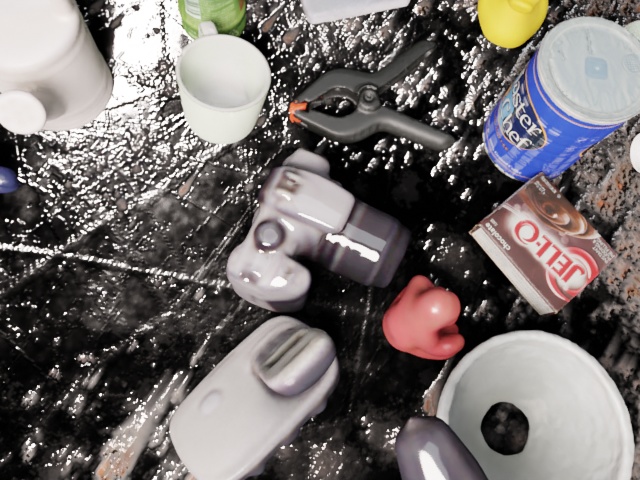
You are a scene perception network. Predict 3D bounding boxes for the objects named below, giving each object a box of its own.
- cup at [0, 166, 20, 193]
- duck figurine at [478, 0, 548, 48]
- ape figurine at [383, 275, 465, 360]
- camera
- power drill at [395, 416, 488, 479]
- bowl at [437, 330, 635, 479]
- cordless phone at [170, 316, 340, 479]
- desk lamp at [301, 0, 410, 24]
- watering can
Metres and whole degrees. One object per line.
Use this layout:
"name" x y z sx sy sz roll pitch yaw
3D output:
"cup" -0.312 -0.042 0.500 0.118 0.095 0.091 -2 74 -6
"duck figurine" 0.221 -0.275 0.620 0.077 0.086 0.104 20 73 1
"ape figurine" 0.097 0.067 0.509 0.076 0.092 0.078 -6 75 -7
"camera" 0.005 0.002 0.514 0.137 0.101 0.143 25 74 2
"power drill" 0.100 0.229 0.403 0.076 0.208 0.229 -28 78 -12
"bowl" 0.173 0.166 0.497 0.167 0.074 0.167 1 74 -5
"cordless phone" -0.049 0.119 0.432 0.094 0.185 0.148 42 75 7
"desk lamp" 0.079 -0.329 0.556 0.203 0.213 0.118 -17 76 -9
"watering can" -0.250 -0.174 0.492 0.101 0.194 0.173 -29 79 -12
